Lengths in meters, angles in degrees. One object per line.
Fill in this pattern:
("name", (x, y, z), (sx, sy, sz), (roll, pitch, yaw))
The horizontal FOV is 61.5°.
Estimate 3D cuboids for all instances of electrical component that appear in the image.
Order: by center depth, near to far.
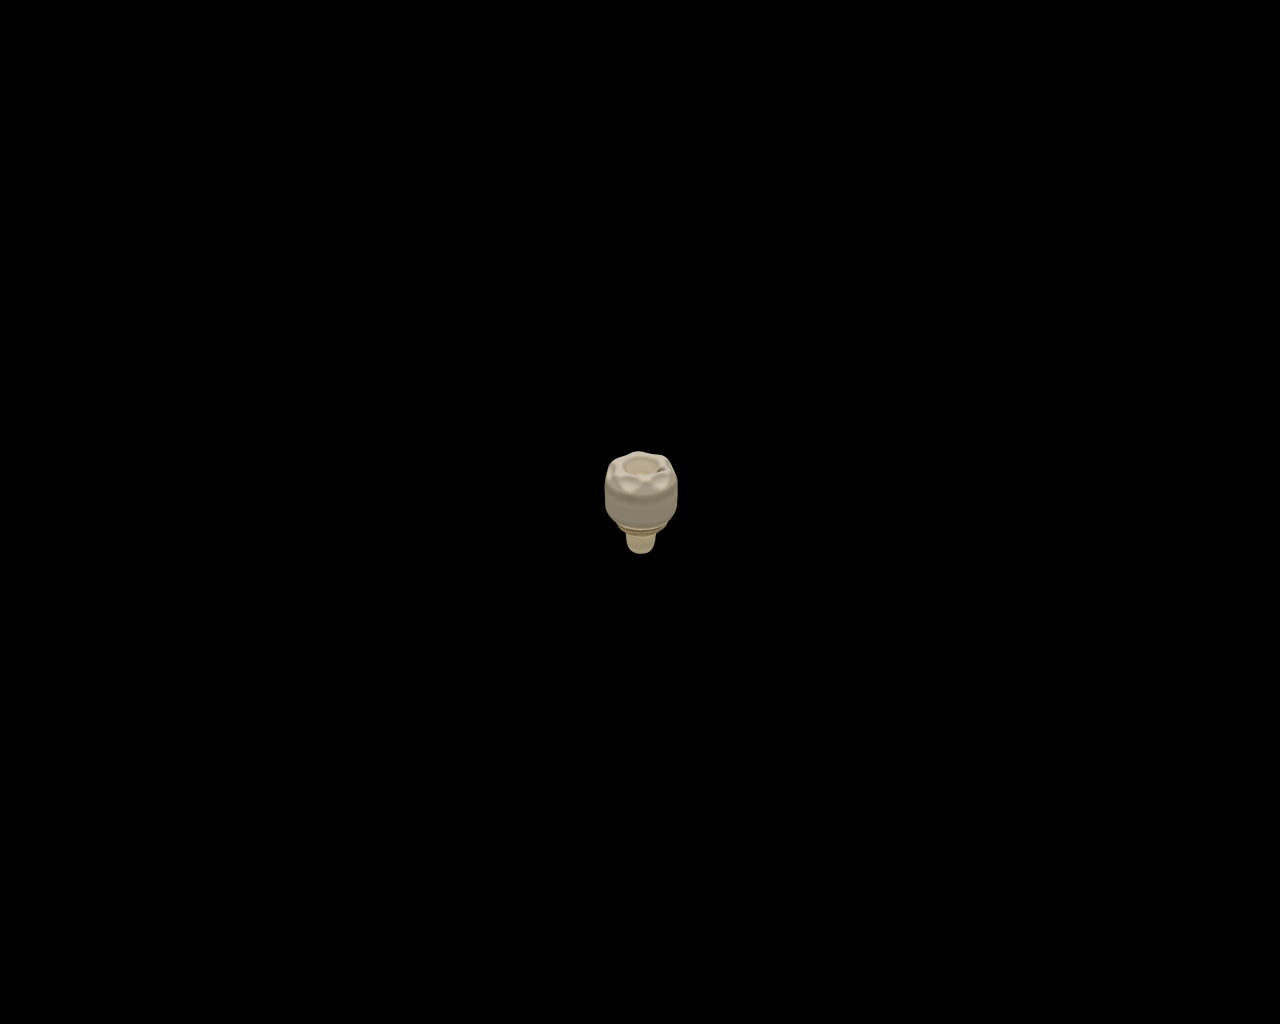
("electrical component", (0.001, -0.003, 0.650), (0.043, 0.062, 0.043), (0, 31, 0))
